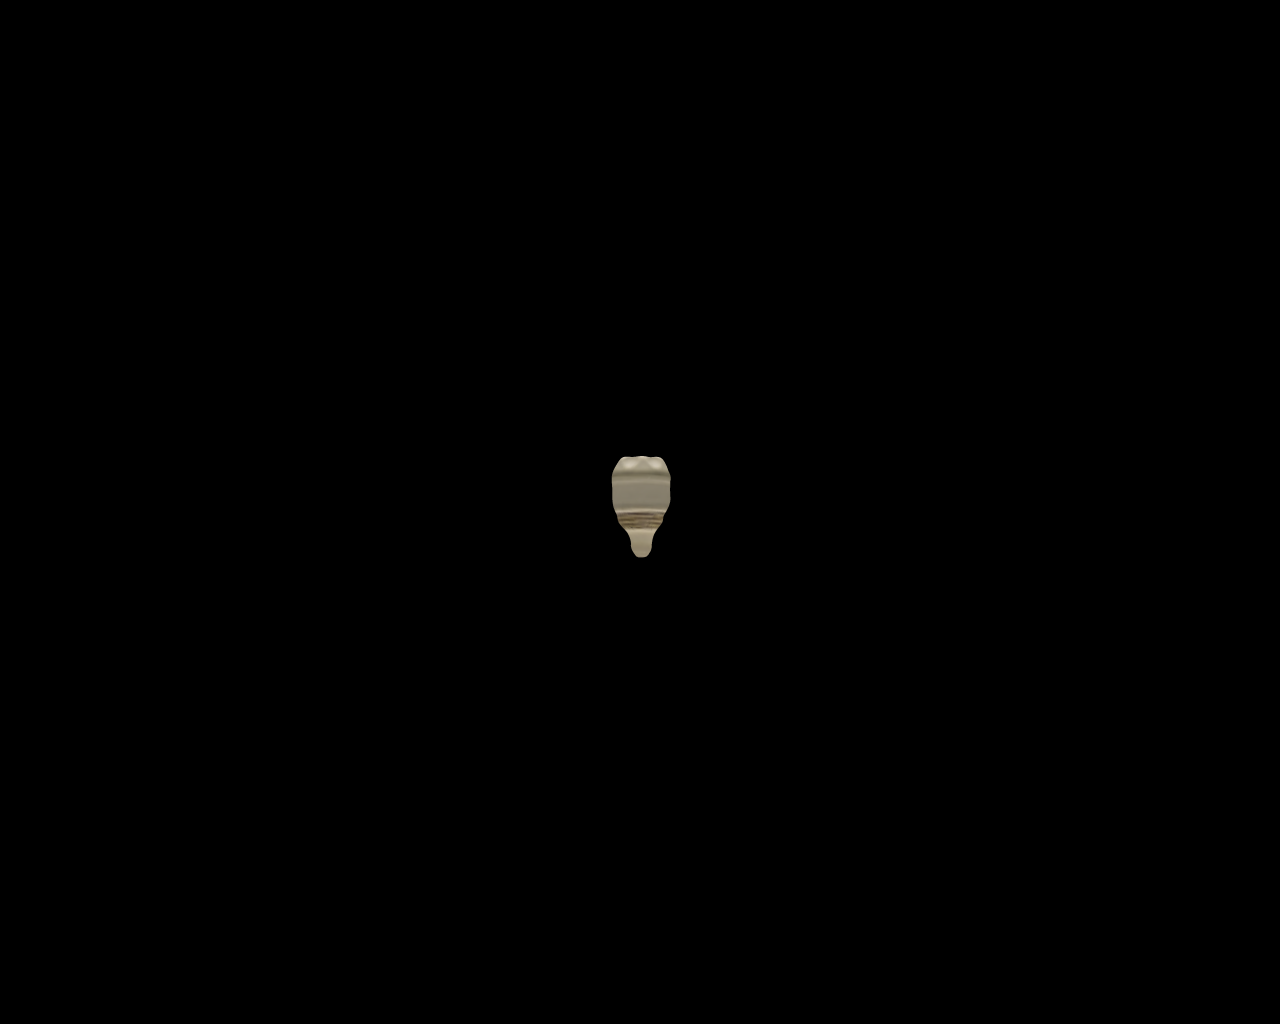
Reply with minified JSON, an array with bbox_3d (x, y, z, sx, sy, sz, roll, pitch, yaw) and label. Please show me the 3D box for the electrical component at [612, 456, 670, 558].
[{"bbox_3d":[0.001,-0.003,0.650,0.035,0.061,0.035,0,-2,0],"label":"electrical component"}]
